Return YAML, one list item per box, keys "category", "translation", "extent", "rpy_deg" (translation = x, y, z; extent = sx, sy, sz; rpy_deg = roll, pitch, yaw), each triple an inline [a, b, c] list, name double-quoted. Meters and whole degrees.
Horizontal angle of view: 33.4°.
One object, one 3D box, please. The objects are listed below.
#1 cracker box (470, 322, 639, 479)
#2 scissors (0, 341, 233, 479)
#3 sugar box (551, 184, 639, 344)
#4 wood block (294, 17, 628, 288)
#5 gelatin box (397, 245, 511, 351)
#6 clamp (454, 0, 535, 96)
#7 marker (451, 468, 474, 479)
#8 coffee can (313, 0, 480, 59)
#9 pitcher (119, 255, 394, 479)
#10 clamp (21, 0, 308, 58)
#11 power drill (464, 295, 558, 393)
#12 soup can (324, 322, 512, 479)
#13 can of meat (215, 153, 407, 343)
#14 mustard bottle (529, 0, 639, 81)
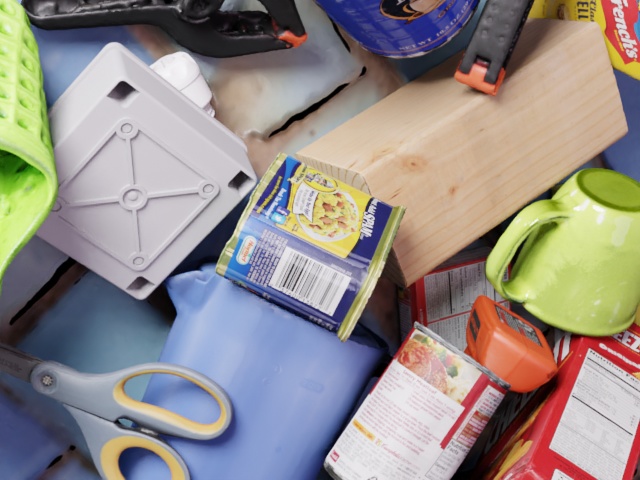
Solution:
- category: "cracker box"
  translation: [0.154, 0.161, 0.744]
  extent: [0.213, 0.072, 0.164]
  rpy_deg: [-47, 169, -54]
- category: "scissors"
  translation: [-0.151, 0.100, 0.616]
  extent: [0.202, 0.016, 0.096]
  rpy_deg: [8, 98, 6]
- category: "sugar box"
  translation: [0.230, 0.046, 0.843]
  extent: [0.048, 0.093, 0.176]
  rpy_deg: [-18, 112, -27]
- category: "wood block"
  translation: [0.101, -0.067, 0.738]
  extent: [0.205, 0.091, 0.090]
  rpy_deg: [-34, 118, -19]
- category: "gelatin box"
  translation: [0.102, 0.049, 0.807]
  extent: [0.089, 0.030, 0.073]
  rpy_deg: [-13, 109, -26]
- category: "clamp"
  translation: [0.141, -0.190, 0.696]
  extent: [0.036, 0.164, 0.210]
  rpy_deg: [23, 88, 8]
- category: "marker"
  translation: [0.131, 0.193, 0.869]
  extent: [0.120, 0.020, 0.020]
  rpy_deg: [-10, 108, -27]
- category: "coffee can"
  translation: [0.031, -0.176, 0.624]
  extent: [0.103, 0.103, 0.140]
  rpy_deg: [-66, 156, 1]
- category: "pitcher"
  translation: [-0.055, 0.145, 0.682]
  extent: [0.144, 0.149, 0.243]
  rpy_deg: [18, 99, -62]
- category: "clamp"
  translation: [-0.085, -0.144, 0.627]
  extent: [0.120, 0.039, 0.171]
  rpy_deg: [-32, 143, 30]
- category: "power drill"
  translation: [0.082, 0.137, 0.718]
  extent: [0.057, 0.184, 0.188]
  rpy_deg: [33, 102, -5]
- category: "soup can"
  translation: [0.057, 0.109, 0.631]
  extent: [0.068, 0.069, 0.102]
  rpy_deg: [35, 89, -32]
- category: "can of meat"
  translation: [-0.004, 0.001, 0.620]
  extent: [0.084, 0.102, 0.057]
  rpy_deg: [26, 121, 0]
- category: "mustard bottle"
  translation: [0.221, -0.154, 0.723]
  extent: [0.058, 0.192, 0.096]
  rpy_deg: [-18, 112, -26]
